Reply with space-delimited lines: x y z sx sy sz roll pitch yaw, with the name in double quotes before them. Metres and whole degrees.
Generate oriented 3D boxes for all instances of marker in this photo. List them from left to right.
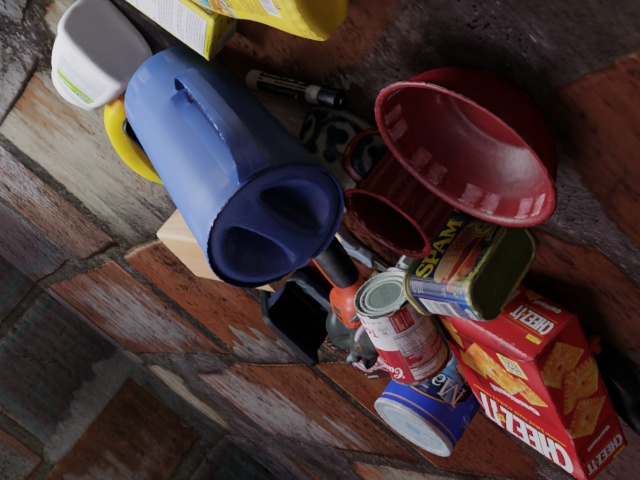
"marker" -0.021 -0.141 0.998 0.121 0.020 0.020 20 155 39

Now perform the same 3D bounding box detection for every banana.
"banana" -0.241 -0.133 1.379 0.070 0.037 0.197 8 152 20

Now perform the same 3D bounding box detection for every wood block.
"wood block" -0.110 -0.003 1.364 0.090 0.090 0.206 48 158 -27

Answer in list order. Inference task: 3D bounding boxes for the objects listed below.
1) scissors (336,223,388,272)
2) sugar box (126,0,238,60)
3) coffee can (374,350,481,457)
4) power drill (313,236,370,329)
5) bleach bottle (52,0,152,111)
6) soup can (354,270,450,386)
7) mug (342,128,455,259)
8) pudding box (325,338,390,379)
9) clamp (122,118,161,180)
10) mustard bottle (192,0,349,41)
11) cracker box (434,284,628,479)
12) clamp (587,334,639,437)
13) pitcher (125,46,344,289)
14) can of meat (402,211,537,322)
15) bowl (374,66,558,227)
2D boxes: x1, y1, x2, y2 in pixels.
"scissors" 0.045 0.021 1.259 0.201 0.016 0.096 40 160 -6
"sugar box" -0.154 -0.241 0.954 0.176 0.048 0.093 39 164 2
"coffee can" 0.143 0.161 1.226 0.103 0.140 0.103 32 161 13
"power drill" -0.008 0.001 1.157 0.187 0.057 0.184 54 175 -13
"bleach bottle" -0.268 -0.202 1.222 0.102 0.068 0.251 46 162 -15
"soup can" 0.084 0.090 1.084 0.069 0.068 0.102 15 142 47
"mug" 0.071 -0.051 0.945 0.117 0.081 0.093 40 161 -10
"pudding box" 0.069 0.153 1.490 0.090 0.039 0.114 40 161 -10
"clamp" -0.147 -0.066 1.275 0.164 0.036 0.210 33 168 11
"mustard bottle" -0.070 -0.217 0.843 0.192 0.058 0.096 22 158 37
"cracker box" 0.207 0.131 1.081 0.164 0.072 0.213 33 158 48
"clamp" 0.293 0.157 1.110 0.120 0.039 0.171 7 139 48
"pitcher" -0.092 -0.085 0.982 0.144 0.149 0.243 6 -147 -40
"can of meat" 0.138 0.024 0.978 0.084 0.102 0.057 7 146 52
"bowl" 0.123 -0.082 0.823 0.162 0.055 0.162 33 161 13
